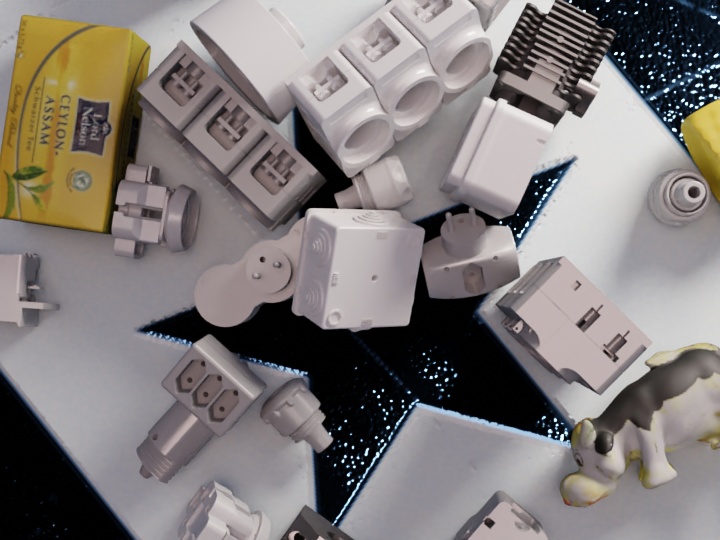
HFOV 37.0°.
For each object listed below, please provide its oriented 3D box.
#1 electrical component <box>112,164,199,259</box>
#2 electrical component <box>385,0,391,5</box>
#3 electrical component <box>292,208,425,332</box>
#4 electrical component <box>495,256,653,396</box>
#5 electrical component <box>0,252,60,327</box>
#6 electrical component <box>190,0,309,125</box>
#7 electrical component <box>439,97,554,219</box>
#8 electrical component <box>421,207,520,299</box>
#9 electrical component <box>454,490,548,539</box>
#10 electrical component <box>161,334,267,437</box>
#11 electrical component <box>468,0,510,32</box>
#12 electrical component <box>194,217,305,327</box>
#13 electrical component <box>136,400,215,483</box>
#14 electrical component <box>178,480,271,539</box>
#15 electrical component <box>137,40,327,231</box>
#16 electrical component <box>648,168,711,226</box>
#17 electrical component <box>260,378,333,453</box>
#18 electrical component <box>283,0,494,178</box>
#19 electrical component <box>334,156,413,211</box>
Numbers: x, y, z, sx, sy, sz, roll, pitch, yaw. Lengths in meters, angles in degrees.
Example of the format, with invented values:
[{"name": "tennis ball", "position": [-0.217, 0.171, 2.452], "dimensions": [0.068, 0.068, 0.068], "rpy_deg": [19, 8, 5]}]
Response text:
[{"name": "electrical component", "position": [-0.169, -0.046, 0.900], "dimensions": [0.057, 0.058, 0.078], "rpy_deg": [9, 90, 6]}, {"name": "electrical component", "position": [0.037, -0.214, 0.899], "dimensions": [0.040, 0.040, 0.046], "rpy_deg": [30, 97, 3]}, {"name": "electrical component", "position": [0.000, 0.000, 0.859], "dimensions": [0.100, 0.048, 0.099], "rpy_deg": [0, 108, -32]}, {"name": "electrical component", "position": [0.157, 0.044, 0.834], "dimensions": [0.089, 0.150, 0.061], "rpy_deg": [45, 91, 3]}, {"name": "electrical component", "position": [-0.301, 0.016, 0.915], "dimensions": [0.081, 0.042, 0.063], "rpy_deg": [4, 88, 3]}, {"name": "electrical component", "position": [-0.080, -0.178, 0.874], "dimensions": [0.060, 0.108, 0.108], "rpy_deg": [-42, 87, -4]}, {"name": "electrical component", "position": [0.105, -0.088, 0.857], "dimensions": [0.057, 0.113, 0.078], "rpy_deg": [24, 91, 0]}, {"name": "electrical component", "position": [0.087, -0.019, 0.879], "dimensions": [0.077, 0.043, 0.079], "rpy_deg": [-13, 132, 3]}, {"name": "electrical component", "position": [0.105, 0.232, 0.882], "dimensions": [0.050, 0.056, 0.089], "rpy_deg": [40, 92, 3]}, {"name": "electrical component", "position": [-0.114, 0.090, 0.886], "dimensions": [0.066, 0.077, 0.047], "rpy_deg": [42, 105, 2]}, {"name": "electrical component", "position": [0.088, -0.242, 0.874], "dimensions": [0.076, 0.083, 0.047], "rpy_deg": [38, 92, 3]}, {"name": "electrical component", "position": [-0.073, 0.001, 0.886], "dimensions": [0.138, 0.074, 0.052], "rpy_deg": [-28, 88, 3]}, {"name": "electrical component", "position": [-0.155, 0.143, 0.904], "dimensions": [0.043, 0.043, 0.081], "rpy_deg": [42, 92, 3]}, {"name": "electrical component", "position": [-0.111, 0.216, 0.889], "dimensions": [0.057, 0.078, 0.058], "rpy_deg": [35, 91, -16]}, {"name": "electrical component", "position": [-0.105, -0.106, 0.880], "dimensions": [0.150, 0.089, 0.061], "rpy_deg": [44, 92, 3]}, {"name": "electrical component", "position": [0.264, -0.061, 0.873], "dimensions": [0.048, 0.062, 0.048], "rpy_deg": [0, 90, 3]}, {"name": "electrical component", "position": [-0.049, 0.125, 0.899], "dimensions": [0.048, 0.048, 0.062], "rpy_deg": [-42, 94, 2]}, {"name": "electrical component", "position": [0.027, -0.152, 0.858], "dimensions": [0.150, 0.089, 0.061], "rpy_deg": [-37, 63, -4]}, {"name": "electrical component", "position": [0.010, -0.066, 0.897], "dimensions": [0.062, 0.043, 0.043], "rpy_deg": [-21, 88, 4]}]
